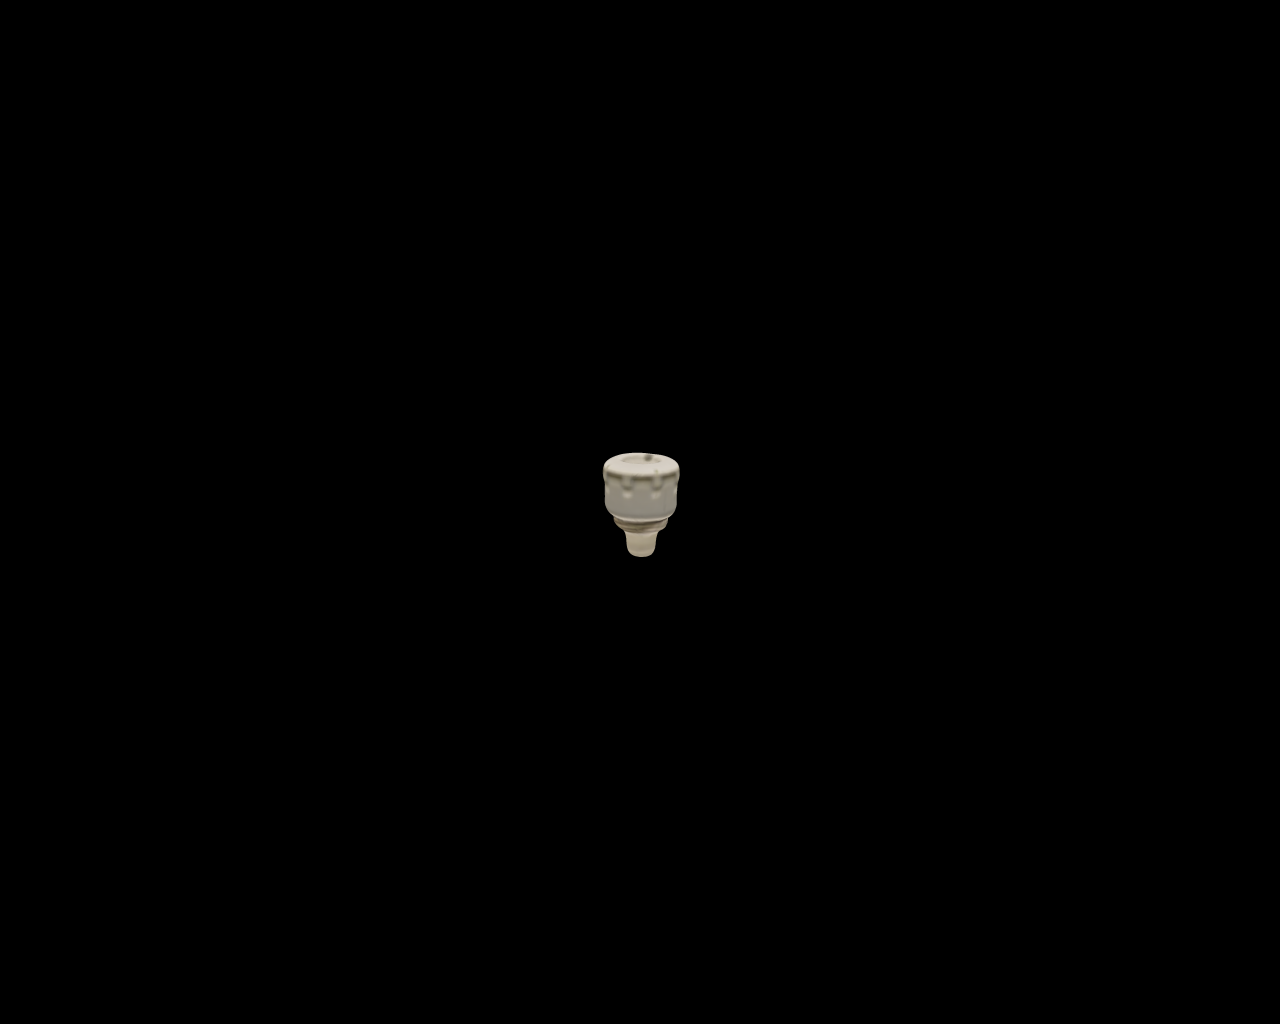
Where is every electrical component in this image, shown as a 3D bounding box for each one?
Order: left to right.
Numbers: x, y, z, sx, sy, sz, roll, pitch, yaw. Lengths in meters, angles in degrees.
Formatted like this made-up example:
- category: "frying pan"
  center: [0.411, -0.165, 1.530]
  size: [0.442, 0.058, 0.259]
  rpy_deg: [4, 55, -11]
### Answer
- category: "electrical component"
  center: [0.001, -0.003, 0.650]
  size: [0.048, 0.062, 0.048]
  rpy_deg: [0, 16, 0]
